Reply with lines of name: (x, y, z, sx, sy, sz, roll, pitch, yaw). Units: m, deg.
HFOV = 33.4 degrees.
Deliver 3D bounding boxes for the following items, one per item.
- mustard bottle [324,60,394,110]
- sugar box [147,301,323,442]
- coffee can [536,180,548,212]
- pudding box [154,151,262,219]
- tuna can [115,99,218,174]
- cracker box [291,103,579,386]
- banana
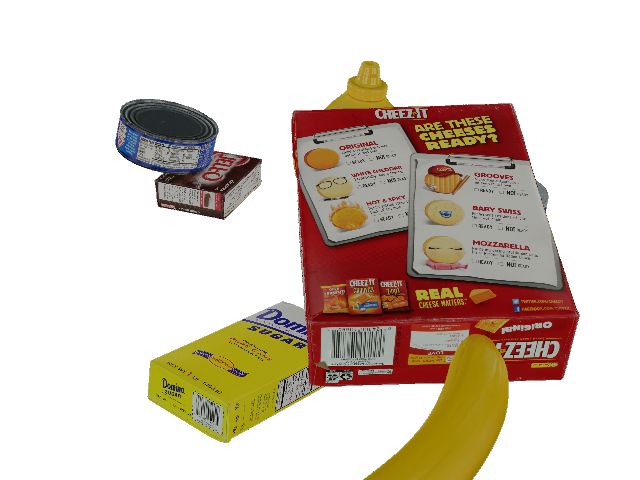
mustard bottle: (0.040, -0.095, 1.116, 0.096, 0.192, 0.058, -4, 31, -19)
sugar box: (-0.056, 0.110, 0.939, 0.093, 0.048, 0.175, 24, 31, 31)
coffee can: (0.144, 0.022, 0.933, 0.103, 0.140, 0.103, -3, 26, 1)
pudding box: (-0.131, -0.069, 1.262, 0.090, 0.039, 0.113, 10, 31, 17)
tuna can: (-0.133, -0.090, 0.923, 0.086, 0.034, 0.086, 13, 26, -7)
cracker box: (0.067, -0.002, 0.722, 0.164, 0.072, 0.213, -2, 43, -3)
banana: (0.053, 0.107, 0.557, 0.070, 0.037, 0.197, 19, 40, 37)
